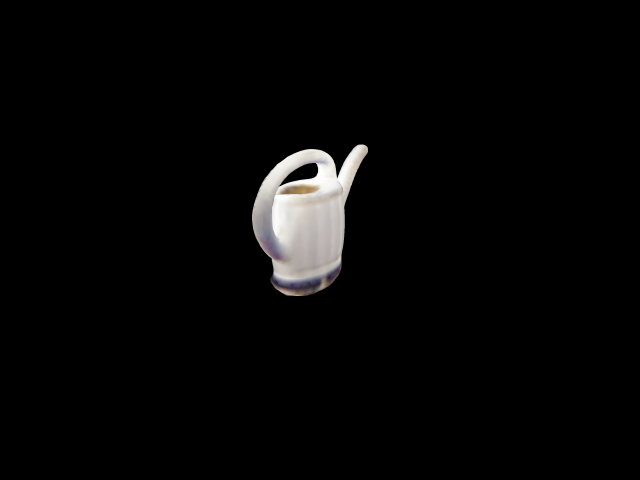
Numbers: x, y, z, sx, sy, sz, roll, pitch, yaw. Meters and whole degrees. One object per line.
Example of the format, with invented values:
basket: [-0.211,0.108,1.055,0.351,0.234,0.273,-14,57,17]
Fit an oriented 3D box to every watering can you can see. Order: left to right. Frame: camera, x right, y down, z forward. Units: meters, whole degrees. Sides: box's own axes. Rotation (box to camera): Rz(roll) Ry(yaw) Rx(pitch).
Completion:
watering can: [0.003,-0.043,0.850,0.104,0.221,0.352,10,21,28]
